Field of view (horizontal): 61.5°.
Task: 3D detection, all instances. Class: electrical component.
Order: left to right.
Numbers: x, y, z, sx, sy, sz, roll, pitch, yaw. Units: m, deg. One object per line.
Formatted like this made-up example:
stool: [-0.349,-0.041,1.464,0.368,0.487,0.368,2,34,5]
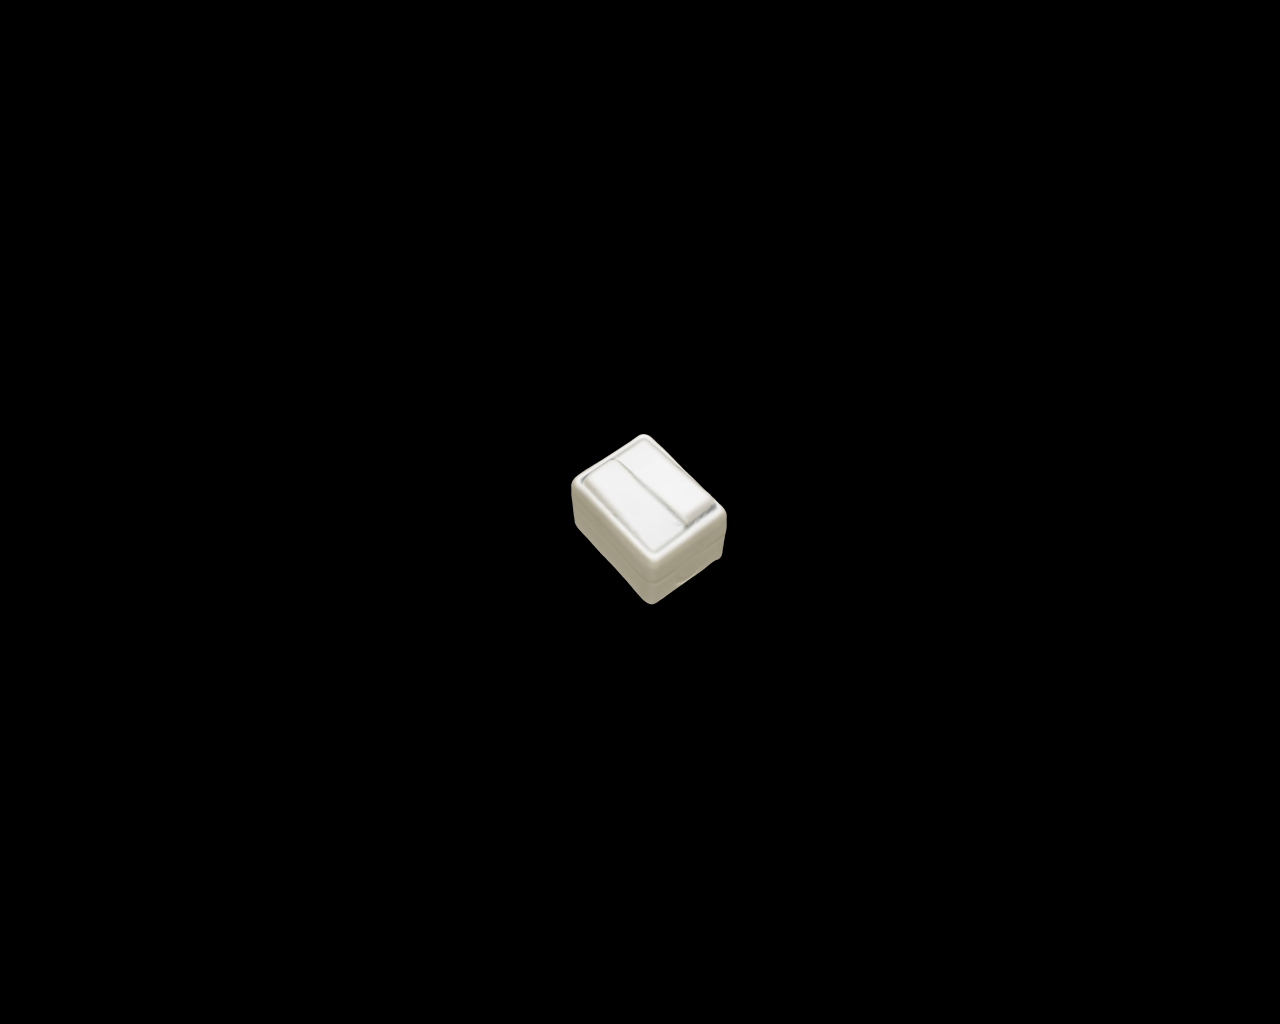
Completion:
electrical component: [0.001,-0.003,0.650,0.062,0.096,0.061,-33,-28,-20]
